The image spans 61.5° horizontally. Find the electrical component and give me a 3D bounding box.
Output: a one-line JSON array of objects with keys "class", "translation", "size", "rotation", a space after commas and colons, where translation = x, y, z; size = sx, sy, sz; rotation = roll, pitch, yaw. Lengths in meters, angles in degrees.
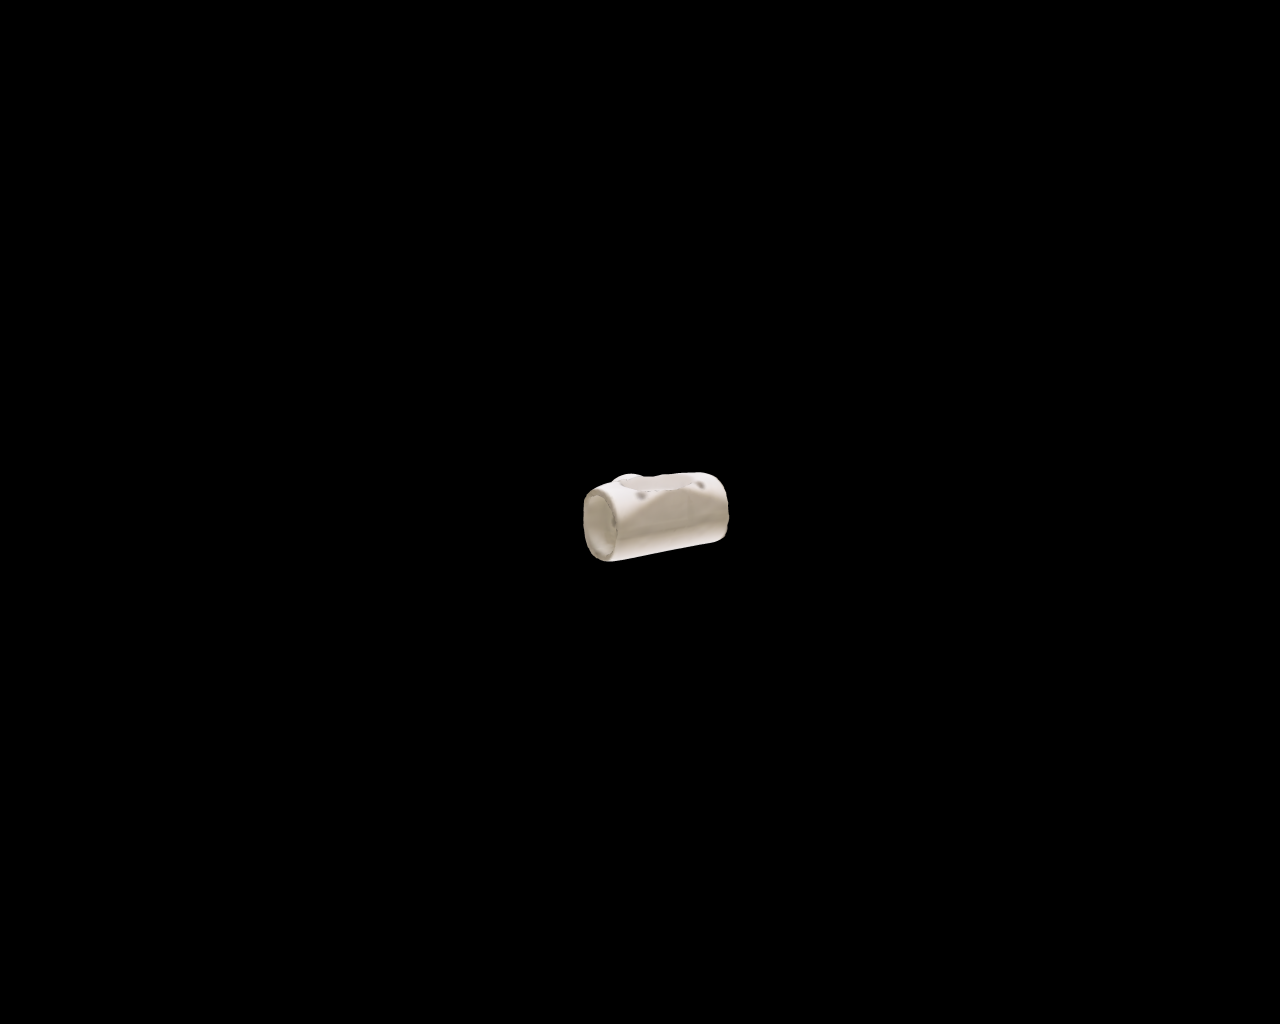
[{"class": "electrical component", "translation": [0.001, -0.003, 0.650], "size": [0.077, 0.044, 0.079], "rotation": [-9, 19, -29]}]
